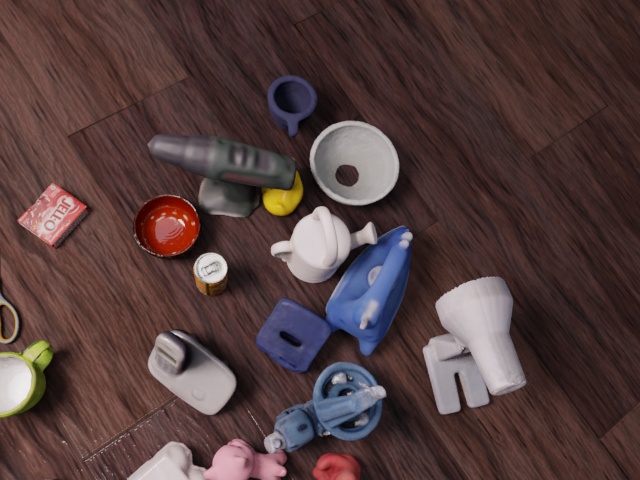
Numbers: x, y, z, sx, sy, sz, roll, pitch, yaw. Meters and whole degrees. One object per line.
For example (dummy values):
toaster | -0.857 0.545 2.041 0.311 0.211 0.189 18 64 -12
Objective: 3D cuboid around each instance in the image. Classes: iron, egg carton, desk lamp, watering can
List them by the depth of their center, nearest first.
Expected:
egg carton | -0.244 0.392 0.877 0.150 0.069 0.107 -41 85 -18
desk lamp | 0.257 0.179 0.950 0.118 0.213 0.203 -10 76 -12
watering can | 0.008 0.001 0.965 0.173 0.194 0.101 -30 81 -16
iron | 0.109 0.063 0.994 0.118 0.141 0.258 29 72 -1

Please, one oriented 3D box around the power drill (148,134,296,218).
power drill | -0.159 -0.107 0.958 0.230 0.208 0.075 5 74 -9

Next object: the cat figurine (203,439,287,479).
cat figurine | -0.112 0.350 0.887 0.128 0.117 0.067 13 73 -6

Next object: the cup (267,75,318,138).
cup | -0.055 -0.234 1.072 0.092 0.095 0.118 -1 75 -10

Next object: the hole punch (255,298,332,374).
hole punch | -0.045 0.164 0.965 0.108 0.091 0.101 32 72 0

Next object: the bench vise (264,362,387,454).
bench vise | 0.023 0.274 0.879 0.121 0.219 0.208 44 72 4

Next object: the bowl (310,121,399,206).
bowl | 0.060 -0.134 1.075 0.167 0.074 0.167 3 74 -9

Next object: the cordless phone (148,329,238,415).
cordless phone | -0.196 0.198 0.879 0.147 0.185 0.094 34 72 1

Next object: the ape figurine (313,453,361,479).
ape figurine | 0.034 0.380 0.918 0.076 0.092 0.078 -15 78 -14

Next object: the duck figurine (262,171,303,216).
duck figurine | -0.065 -0.101 1.038 0.077 0.086 0.104 13 73 -6
